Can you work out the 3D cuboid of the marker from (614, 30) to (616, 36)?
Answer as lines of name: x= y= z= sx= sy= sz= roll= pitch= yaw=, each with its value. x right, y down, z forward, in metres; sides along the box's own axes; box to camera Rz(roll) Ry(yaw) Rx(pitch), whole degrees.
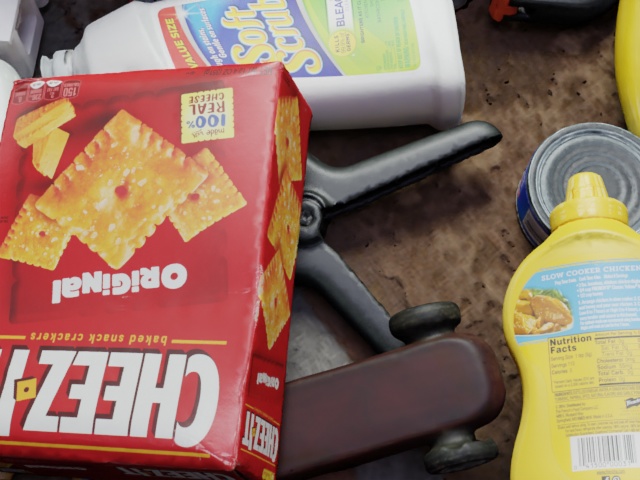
marker: x=0.242 y=-0.107 z=0.673 sx=0.121 sy=0.020 sz=0.020 roll=29 pitch=72 yaw=11

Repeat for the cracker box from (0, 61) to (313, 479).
cracker box: x=-0.098 y=0.016 z=0.565 sx=0.164 sy=0.072 sz=0.213 roll=0 pitch=69 yaw=16

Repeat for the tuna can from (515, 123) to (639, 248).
tuna can: x=0.162 y=-0.026 z=0.636 sx=0.086 sy=0.034 sz=0.086 roll=0 pitch=70 yaw=0

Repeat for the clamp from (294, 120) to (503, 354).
clamp: x=-0.004 y=0.001 z=0.626 sx=0.210 sy=0.036 sz=0.164 roll=5 pitch=76 yaw=6

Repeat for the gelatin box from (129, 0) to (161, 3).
gelatin box: x=-0.080 y=-0.169 z=0.671 sx=0.089 sy=0.073 sz=0.030 roll=-5 pitch=68 yaw=0

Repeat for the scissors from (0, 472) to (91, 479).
scissors: x=-0.210 y=0.152 z=0.582 sx=0.096 sy=0.016 sz=0.201 roll=43 pitch=76 yaw=14

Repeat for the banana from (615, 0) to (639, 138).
banana: x=0.216 y=-0.137 z=0.650 sx=0.070 sy=0.037 sz=0.198 roll=18 pitch=90 yaw=9

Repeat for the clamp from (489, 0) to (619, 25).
clamp: x=0.179 y=-0.198 z=0.699 sx=0.171 sy=0.039 sz=0.120 roll=-20 pitch=64 yaw=-14

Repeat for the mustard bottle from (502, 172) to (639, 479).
mustard bottle: x=0.142 y=0.053 z=0.539 sx=0.096 sy=0.058 sz=0.191 roll=-8 pitch=64 yaw=19

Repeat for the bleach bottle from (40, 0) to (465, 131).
bleach bottle: x=-0.043 y=-0.106 z=0.654 sx=0.251 sy=0.068 sz=0.102 roll=-7 pitch=69 yaw=1
